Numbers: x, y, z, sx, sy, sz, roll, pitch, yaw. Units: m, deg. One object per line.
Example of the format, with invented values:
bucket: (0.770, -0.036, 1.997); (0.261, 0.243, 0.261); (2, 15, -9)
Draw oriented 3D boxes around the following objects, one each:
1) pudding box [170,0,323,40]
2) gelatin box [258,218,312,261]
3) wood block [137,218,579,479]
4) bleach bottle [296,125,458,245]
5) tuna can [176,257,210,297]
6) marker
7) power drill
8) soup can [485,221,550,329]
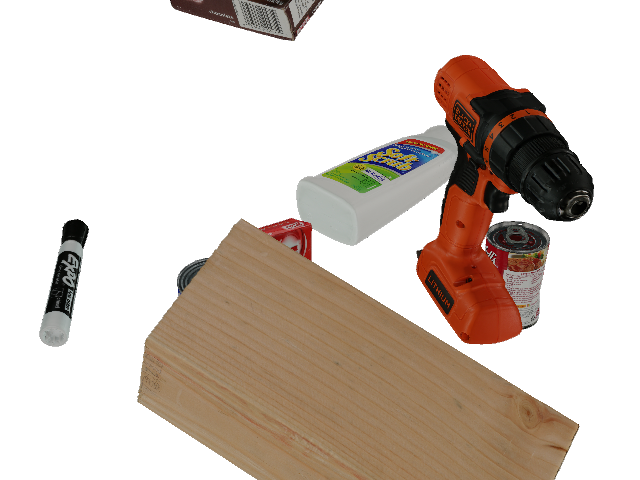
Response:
pudding box: (-0.048, -0.202, 0.798); (0.114, 0.090, 0.039); (21, -28, 22)
gelatin box: (-0.041, 0.031, 0.923); (0.030, 0.089, 0.073); (18, 24, 41)
wood block: (0.015, 0.092, 0.567); (0.206, 0.090, 0.090); (31, -32, 7)
bleach bottle: (0.093, -0.084, 1.301); (0.103, 0.068, 0.250); (28, 46, 35)
tuna can: (-0.113, 0.056, 1.166); (0.086, 0.034, 0.086); (2, 36, -1)
marker: (-0.177, 0.025, 0.743); (0.020, 0.020, 0.121); (0, 39, -4)
power drill: (0.127, -0.018, 0.774); (0.057, 0.188, 0.184); (-6, 37, -17)
soup can: (0.213, 0.039, 1.174); (0.068, 0.102, 0.068); (0, 29, 0)
